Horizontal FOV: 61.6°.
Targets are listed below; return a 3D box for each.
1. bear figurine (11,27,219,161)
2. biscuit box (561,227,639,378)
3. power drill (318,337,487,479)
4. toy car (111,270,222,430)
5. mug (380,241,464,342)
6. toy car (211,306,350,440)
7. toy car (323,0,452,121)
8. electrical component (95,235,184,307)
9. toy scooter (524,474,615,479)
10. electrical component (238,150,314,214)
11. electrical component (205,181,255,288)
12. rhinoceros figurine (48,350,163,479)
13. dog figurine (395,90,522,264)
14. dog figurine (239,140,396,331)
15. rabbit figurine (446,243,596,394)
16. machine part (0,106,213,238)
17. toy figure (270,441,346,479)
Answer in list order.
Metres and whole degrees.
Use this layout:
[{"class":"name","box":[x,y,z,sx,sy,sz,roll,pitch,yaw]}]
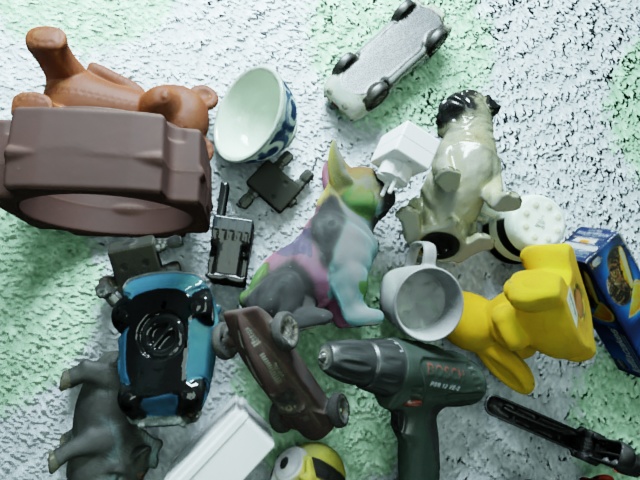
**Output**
[{"class":"bear figurine","box":[-0.222,-0.155,0.619,0.196,0.132,0.120,6,76,0]},{"class":"biscuit box","box":[0.366,0.080,0.658,0.059,0.063,0.202,-40,106,-10]},{"class":"power drill","box":[0.085,0.211,0.592,0.232,0.086,0.207,6,81,-35]},{"class":"toy car","box":[-0.156,0.118,0.585,0.109,0.103,0.161,-7,75,5]},{"class":"mug","box":[0.107,0.056,0.629,0.081,0.107,0.109,0,90,-12]},{"class":"toy car","box":[-0.040,0.148,0.571,0.089,0.201,0.053,-10,38,24]},{"class":"toy car","box":[0.090,-0.240,0.709,0.073,0.056,0.202,44,77,8]},{"class":"electrical component","box":[-0.206,0.039,0.620,0.102,0.045,0.078,-7,117,-12]},{"class":"toy scooter","box":[0.286,0.331,0.627,0.184,0.075,0.135,19,79,-7]},{"class":"electrical component","box":[-0.056,-0.065,0.676,0.063,0.021,0.094,43,80,1]},{"class":"electrical component","box":[-0.103,-0.005,0.636,0.048,0.075,0.119,9,77,-5]},{"class":"rhinoceros figurine","box":[-0.230,0.217,0.587,0.112,0.073,0.190,-1,79,-18]},{"class":"dog figurine","box":[0.166,-0.081,0.682,0.121,0.172,0.191,28,42,-16]},{"class":"dog figurine","box":[-0.001,-0.002,0.634,0.192,0.108,0.219,-3,77,-5]},{"class":"rabbit figurine","box":[0.222,0.092,0.635,0.162,0.173,0.122,62,35,-24]},{"class":"machine part","box":[-0.217,-0.063,0.565,0.201,0.201,0.087,0,79,-7]},{"class":"toy figure","box":[-0.011,0.305,0.564,0.082,0.089,0.180,-29,45,23]}]
